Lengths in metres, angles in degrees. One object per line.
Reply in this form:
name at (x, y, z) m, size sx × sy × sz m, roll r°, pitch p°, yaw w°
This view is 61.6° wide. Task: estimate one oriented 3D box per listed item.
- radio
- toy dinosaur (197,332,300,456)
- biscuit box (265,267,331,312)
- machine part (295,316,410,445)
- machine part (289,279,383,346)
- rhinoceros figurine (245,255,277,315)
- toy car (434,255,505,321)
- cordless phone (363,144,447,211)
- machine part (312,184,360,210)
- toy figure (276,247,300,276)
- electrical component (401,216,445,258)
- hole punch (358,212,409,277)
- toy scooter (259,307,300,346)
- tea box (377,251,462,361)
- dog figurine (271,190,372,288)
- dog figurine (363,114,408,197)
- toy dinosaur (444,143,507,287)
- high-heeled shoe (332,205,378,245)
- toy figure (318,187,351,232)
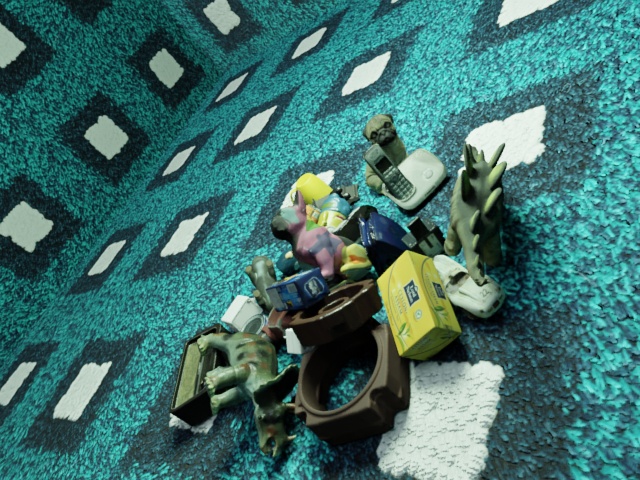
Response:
radio at (-0.275, 0.316, 1.297) m, size 0.131 × 0.073 × 0.230 m, roll -33°, pitch 31°, yaw 18°
toy dinosaur at (-0.150, 0.263, 1.132) m, size 0.192 × 0.131 × 0.405 m, roll -11°, pitch 25°, yaw -14°
biscuit box at (-0.048, 0.105, 1.103) m, size 0.063 × 0.059 × 0.203 m, roll -28°, pitch 2°, yaw -24°
machine part at (0.056, 0.249, 0.969) m, size 0.201 × 0.087 × 0.201 m, roll -26°, pitch 35°, yaw 28°
machine part at (0.032, 0.137, 1.003) m, size 0.179 × 0.056 × 0.179 m, roll -27°, pitch 4°, yaw 2°
rhinoceros figurine at (-0.136, 0.105, 1.374) m, size 0.073 × 0.112 × 0.190 m, roll -25°, pitch 43°, yaw 0°
toy car at (0.249, 0.081, 0.976) m, size 0.073 × 0.056 × 0.202 m, roll -48°, pitch 30°, yaw -6°
cordless phone at (0.191, -0.172, 1.244) m, size 0.146 × 0.184 × 0.089 m, roll -45°, pitch 25°, yaw -2°
machine part at (0.043, -0.110, 1.483) m, size 0.139 × 0.039 × 0.084 m, roll -20°, pitch 41°, yaw 16°
toy figure at (-0.049, 0.026, 1.408) m, size 0.154 × 0.058 × 0.064 m, roll -46°, pitch 6°, yaw 2°
electrical component at (0.205, -0.005, 1.077) m, size 0.075 × 0.119 × 0.048 m, roll -44°, pitch 29°, yaw 4°
hole punch at (0.142, 0.003, 1.158) m, size 0.092 × 0.115 × 0.142 m, roll -23°, pitch 35°, yaw 18°
toy scooter at (-0.065, 0.179, 1.219) m, size 0.184 × 0.075 × 0.135 m, roll -18°, pitch 38°, yaw 44°
tea box at (0.172, 0.115, 0.954) m, size 0.098 × 0.068 × 0.170 m, roll -52°, pitch 34°, yaw 34°
dog figurine at (-0.002, -0.004, 1.182) m, size 0.191 × 0.219 × 0.108 m, roll -14°, pitch -18°, yaw -24°
dog figurine at (0.144, -0.217, 1.351) m, size 0.172 × 0.190 × 0.121 m, roll -29°, pitch 33°, yaw 27°
toy dinosaur at (0.277, -0.053, 0.952) m, size 0.105 × 0.198 × 0.471 m, roll 0°, pitch 42°, yaw 11°
high-heeled shoe at (0.052, 0.018, 1.304) m, size 0.248 × 0.086 × 0.145 m, roll -51°, pitch -5°, yaw 18°
toy figure at (0.032, -0.045, 1.378) m, size 0.089 × 0.082 × 0.180 m, roll 125°, pitch 162°, yaw -54°
